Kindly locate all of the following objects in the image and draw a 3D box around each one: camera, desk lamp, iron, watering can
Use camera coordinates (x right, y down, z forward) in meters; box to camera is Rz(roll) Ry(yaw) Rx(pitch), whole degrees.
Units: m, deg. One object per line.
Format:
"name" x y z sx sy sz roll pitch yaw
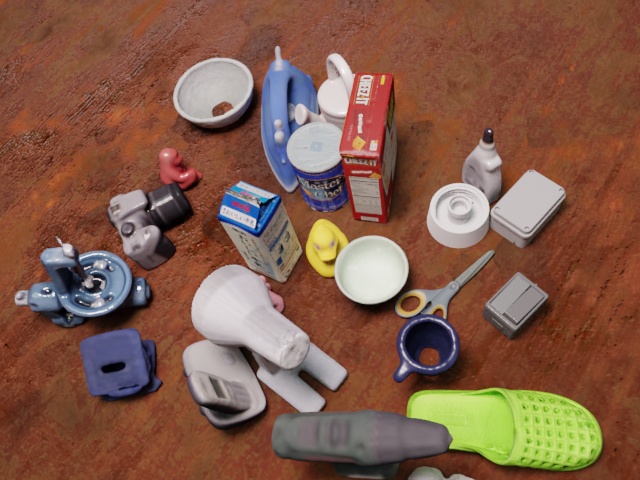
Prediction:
"camera" -0.309 -0.043 1.059 0.137 0.101 0.143 -29 62 -5
"desk lamp" -0.072 0.149 0.856 0.202 0.214 0.118 33 73 23
"iron" -0.067 -0.234 1.090 0.118 0.142 0.258 -6 63 7
"watering can" 0.041 -0.253 1.051 0.100 0.194 0.173 38 75 24

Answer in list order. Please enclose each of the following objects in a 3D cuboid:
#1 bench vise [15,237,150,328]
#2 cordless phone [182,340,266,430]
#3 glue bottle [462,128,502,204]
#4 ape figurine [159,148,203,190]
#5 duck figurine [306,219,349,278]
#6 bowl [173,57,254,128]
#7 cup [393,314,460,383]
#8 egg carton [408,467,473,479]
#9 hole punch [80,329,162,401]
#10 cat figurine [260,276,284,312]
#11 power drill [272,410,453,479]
"bench vise" -0.414 0.081 0.946 0.207 0.220 0.121 -27 62 -4
"cordless phone" -0.161 0.204 0.861 0.094 0.185 0.147 -33 63 -7
"glue bottle" 0.276 -0.131 0.961 0.037 0.173 0.078 -31 62 -6
"ape figurine" -0.281 -0.143 1.109 0.076 0.092 0.077 -27 62 -4
"duck figurine" 0.009 0.004 0.988 0.077 0.086 0.104 -13 62 3
"bowl" -0.210 -0.290 1.181 0.167 0.075 0.167 -4 63 8
"cup" 0.156 0.179 0.869 0.091 0.095 0.118 39 75 24
"egg carton" 0.158 0.392 0.776 0.107 0.069 0.150 9 65 14
"hole punch" -0.328 0.206 0.942 0.108 0.091 0.101 -13 62 3
"cat figurine" -0.129 0.110 0.941 0.128 0.118 0.067 -44 64 -13
"power drill" 0.058 0.275 0.774 0.229 0.209 0.075 -2 63 9
